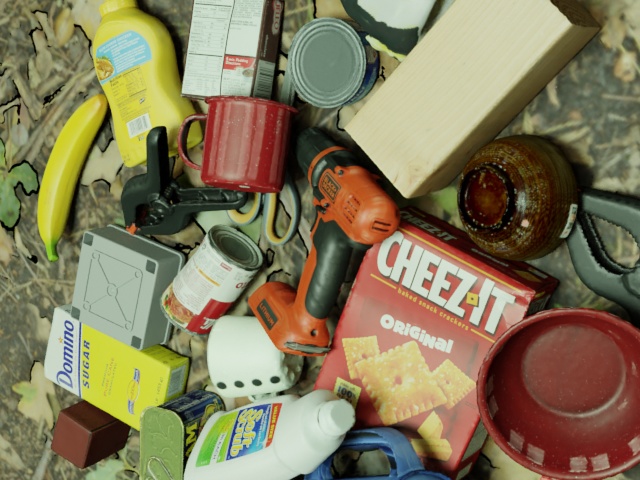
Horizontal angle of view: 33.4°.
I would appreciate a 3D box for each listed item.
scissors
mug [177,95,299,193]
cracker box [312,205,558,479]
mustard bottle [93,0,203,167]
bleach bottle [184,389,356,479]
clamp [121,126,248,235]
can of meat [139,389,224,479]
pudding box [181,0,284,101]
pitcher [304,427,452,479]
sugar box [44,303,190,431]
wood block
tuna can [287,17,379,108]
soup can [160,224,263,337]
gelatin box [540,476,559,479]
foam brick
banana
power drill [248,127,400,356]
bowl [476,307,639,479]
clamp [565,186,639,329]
[{"bbox_3d":[-0.058,-0.095,1.092,0.096,0.016,0.202,2,99,30],"label":"scissors"},{"bbox_3d":[-0.082,-0.091,1.030,0.117,0.093,0.081,6,88,11],"label":"mug"},{"bbox_3d":[0.100,0.099,1.000,0.164,0.072,0.214,29,110,23],"label":"cracker box"},{"bbox_3d":[-0.193,-0.180,1.131,0.096,0.058,0.191,-18,89,36],"label":"mustard bottle"},{"bbox_3d":[-0.042,0.190,1.031,0.068,0.102,0.251,37,144,-15],"label":"bleach bottle"},{"bbox_3d":[-0.165,-0.055,1.115,0.172,0.039,0.120,-24,116,42],"label":"clamp"},{"bbox_3d":[-0.147,0.219,1.155,0.058,0.083,0.102,8,102,29],"label":"can of meat"},{"bbox_3d":[-0.089,-0.193,1.076,0.090,0.039,0.113,11,94,29],"label":"pudding box"},{"bbox_3d":[0.025,0.275,1.010,0.145,0.149,0.243,43,148,-22],"label":"pitcher"},{"bbox_3d":[-0.234,0.146,1.216,0.176,0.048,0.093,21,108,24],"label":"sugar box"},{"bbox_3d":[0.132,-0.141,0.933,0.091,0.090,0.206,50,118,14],"label":"wood block"},{"bbox_3d":[0.013,-0.171,1.028,0.086,0.033,0.086,5,100,29],"label":"tuna can"},{"bbox_3d":[-0.114,0.042,1.117,0.068,0.068,0.102,46,116,16],"label":"soup can"},{"bbox_3d":[0.212,0.243,0.959,0.030,0.073,0.089,19,106,25],"label":"gelatin box"},{"bbox_3d":[-0.261,0.219,1.224,0.051,0.078,0.053,27,110,22],"label":"foam brick"},{"bbox_3d":[-0.282,-0.077,1.207,0.070,0.037,0.198,29,106,40],"label":"banana"},{"bbox_3d":[-0.007,0.001,1.017,0.185,0.057,0.188,54,127,53],"label":"power drill"},{"bbox_3d":[0.216,0.122,0.909,0.162,0.055,0.162,4,110,11],"label":"bowl"},{"bbox_3d":[0.287,0.027,0.898,0.210,0.036,0.165,54,127,13],"label":"clamp"}]
